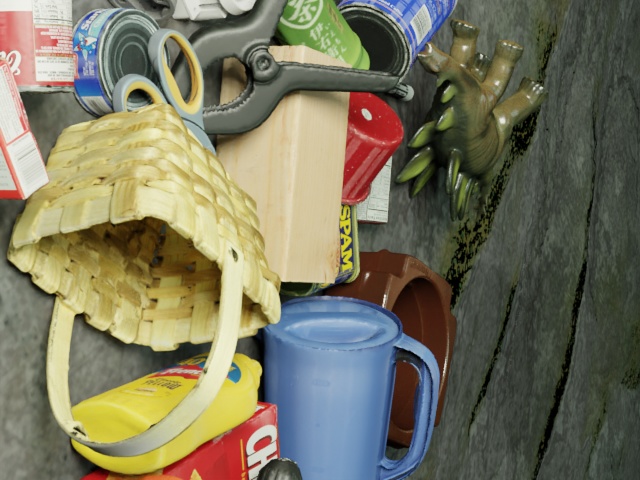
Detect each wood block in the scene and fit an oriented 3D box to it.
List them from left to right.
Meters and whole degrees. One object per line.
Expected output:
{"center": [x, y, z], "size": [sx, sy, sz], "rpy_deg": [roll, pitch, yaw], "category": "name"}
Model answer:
{"center": [-0.037, -0.067, 0.980], "size": [0.090, 0.090, 0.206], "rpy_deg": [6, 89, -59], "category": "wood block"}

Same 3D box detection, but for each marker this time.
{"center": [0.074, -0.180, 1.226], "size": [0.120, 0.020, 0.020], "rpy_deg": [9, 85, -60], "category": "marker"}

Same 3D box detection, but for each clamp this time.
{"center": [-0.042, -0.144, 0.892], "size": [0.210, 0.036, 0.164], "rpy_deg": [-39, 112, -3], "category": "clamp"}

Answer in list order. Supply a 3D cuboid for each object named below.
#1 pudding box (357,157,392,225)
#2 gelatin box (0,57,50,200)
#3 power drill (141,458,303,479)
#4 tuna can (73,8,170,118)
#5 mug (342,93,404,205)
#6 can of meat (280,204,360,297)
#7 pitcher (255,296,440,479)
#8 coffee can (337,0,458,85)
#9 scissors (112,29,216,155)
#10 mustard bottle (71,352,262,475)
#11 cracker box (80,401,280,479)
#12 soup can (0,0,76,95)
{"center": [0.044, -0.074, 1.168], "size": [0.089, 0.039, 0.113], "rpy_deg": [4, 91, -61], "category": "pudding box"}
{"center": [-0.221, -0.071, 0.685], "size": [0.030, 0.073, 0.089], "rpy_deg": [-47, 131, -49], "category": "gelatin box"}
{"center": [-0.080, 0.242, 0.828], "size": [0.187, 0.057, 0.184], "rpy_deg": [45, 54, -53], "category": "power drill"}
{"center": [-0.155, -0.137, 0.828], "size": [0.086, 0.034, 0.086], "rpy_deg": [-11, 103, -58], "category": "tuna can"}
{"center": [0.037, -0.098, 1.066], "size": [0.117, 0.093, 0.082], "rpy_deg": [-19, 153, -47], "category": "mug"}
{"center": [-0.007, 0.001, 1.073], "size": [0.083, 0.058, 0.102], "rpy_deg": [-18, 108, -55], "category": "can of meat"}
{"center": [0.016, 0.186, 1.030], "size": [0.144, 0.149, 0.243], "rpy_deg": [-6, 110, -25], "category": "pitcher"}
{"center": [0.076, -0.240, 1.141], "size": [0.140, 0.103, 0.103], "rpy_deg": [-55, 138, -41], "category": "coffee can"}
{"center": [-0.109, -0.067, 0.852], "size": [0.096, 0.016, 0.202], "rpy_deg": [-38, 126, -38], "category": "scissors"}
{"center": [-0.107, 0.132, 0.876], "size": [0.191, 0.096, 0.058], "rpy_deg": [-18, 108, -58], "category": "mustard bottle"}
{"center": [-0.111, 0.246, 0.907], "size": [0.213, 0.072, 0.164], "rpy_deg": [-22, 113, -57], "category": "cracker box"}
{"center": [-0.201, -0.149, 0.715], "size": [0.068, 0.069, 0.102], "rpy_deg": [-13, 104, -58], "category": "soup can"}
